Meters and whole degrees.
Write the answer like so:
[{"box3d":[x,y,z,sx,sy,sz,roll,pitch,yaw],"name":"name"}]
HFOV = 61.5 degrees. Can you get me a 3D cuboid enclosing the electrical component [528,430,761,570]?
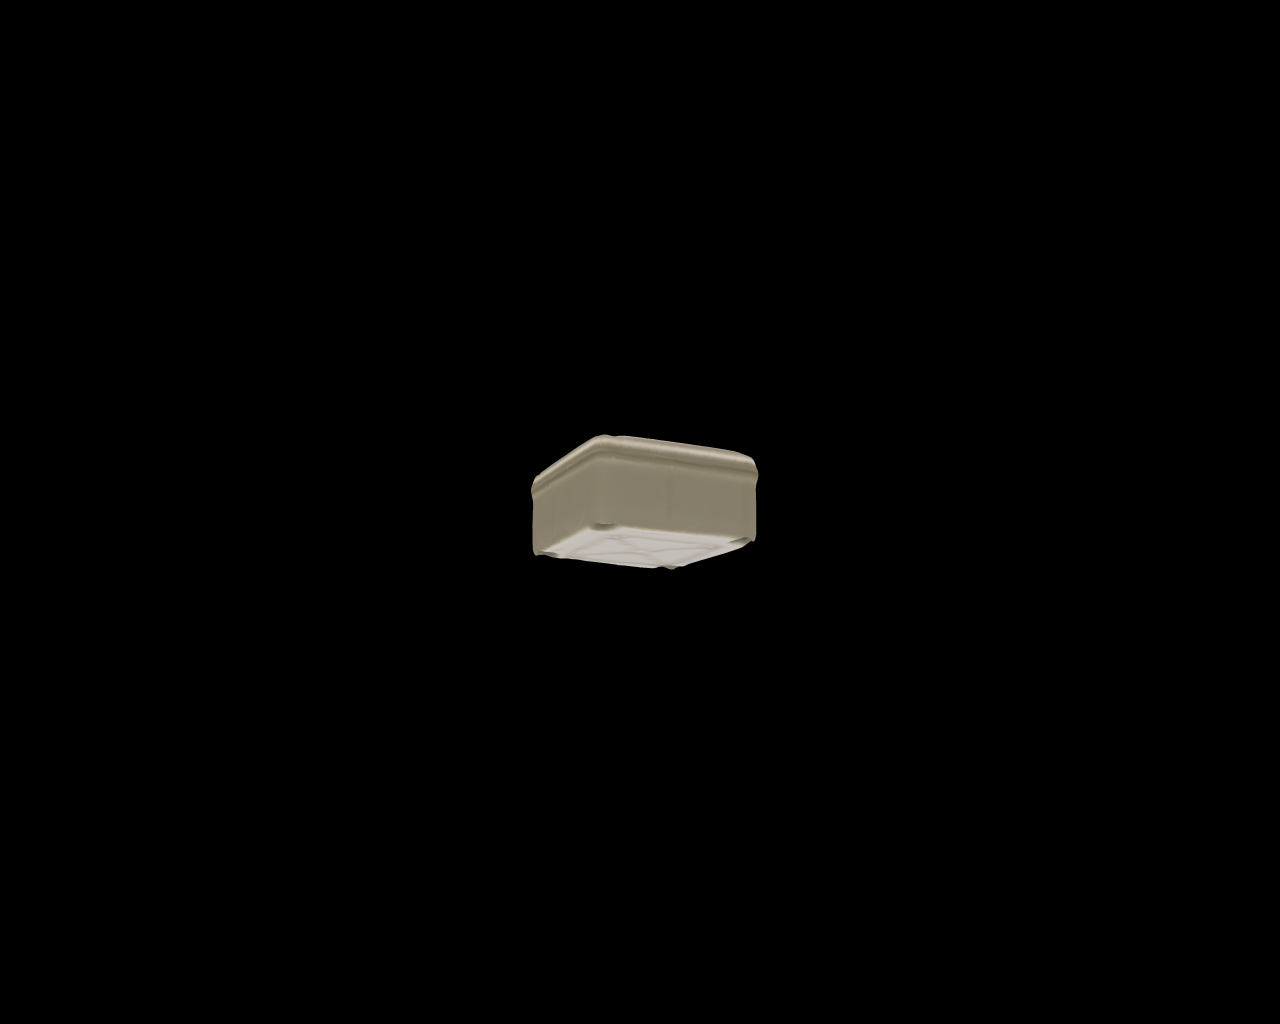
[{"box3d":[0.001,-0.003,0.650,0.109,0.056,0.108,7,-15,-26],"name":"electrical component"}]
